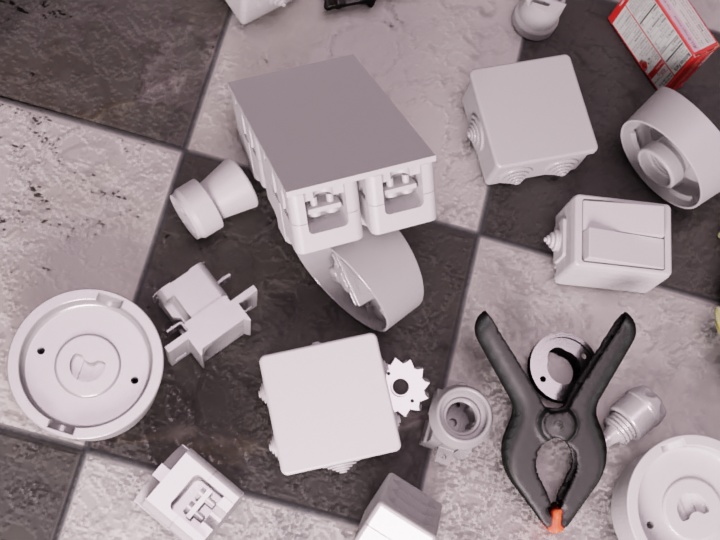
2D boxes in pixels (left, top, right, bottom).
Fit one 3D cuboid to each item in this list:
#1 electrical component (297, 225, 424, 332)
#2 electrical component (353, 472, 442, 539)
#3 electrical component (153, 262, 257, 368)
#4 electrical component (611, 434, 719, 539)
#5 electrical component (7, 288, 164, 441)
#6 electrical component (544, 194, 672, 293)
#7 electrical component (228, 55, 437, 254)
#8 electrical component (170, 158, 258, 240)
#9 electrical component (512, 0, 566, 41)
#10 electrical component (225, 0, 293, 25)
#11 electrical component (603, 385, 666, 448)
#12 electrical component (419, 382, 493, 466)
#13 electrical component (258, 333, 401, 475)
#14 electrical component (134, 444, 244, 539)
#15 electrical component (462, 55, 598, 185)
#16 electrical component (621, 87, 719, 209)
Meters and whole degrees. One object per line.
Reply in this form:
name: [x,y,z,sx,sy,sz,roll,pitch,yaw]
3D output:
electrical component: [0.000,0.000,0.813,0.064,0.099,0.099,-30,79,-21]
electrical component: [0.018,0.198,0.777,0.047,0.066,0.076,32,101,3]
electrical component: [-0.120,0.033,0.817,0.081,0.042,0.063,-36,77,-17]
electrical component: [0.243,0.182,0.810,0.108,0.060,0.108,2,73,-7]
electrical component: [-0.196,0.073,0.784,0.108,0.060,0.108,2,73,-7]
electrical component: [0.197,-0.022,0.864,0.096,0.061,0.061,6,73,-6]
electrical component: [-0.024,-0.089,0.806,0.105,0.060,0.186,-15,36,-11]
electrical component: [-0.114,-0.055,0.841,0.055,0.045,0.045,-33,80,-14]
electrical component: [0.156,-0.225,0.926,0.040,0.046,0.040,2,74,-7]
electrical component: [-0.089,-0.252,0.894,0.062,0.061,0.096,-31,80,-15]
electrical component: [0.207,0.119,0.837,0.061,0.035,0.035,-37,81,-13]
electrical component: [0.073,0.113,0.810,0.048,0.055,0.066,19,72,-2]
electrical component: [-0.023,0.101,0.801,0.100,0.048,0.099,-12,78,-5]
electrical component: [-0.119,0.160,0.753,0.056,0.089,0.050,39,73,5]
electrical component: [0.138,-0.123,0.892,0.100,0.048,0.099,-11,75,-10]
electrical component: [0.264,-0.100,0.879,0.064,0.099,0.099,-38,82,-10]
